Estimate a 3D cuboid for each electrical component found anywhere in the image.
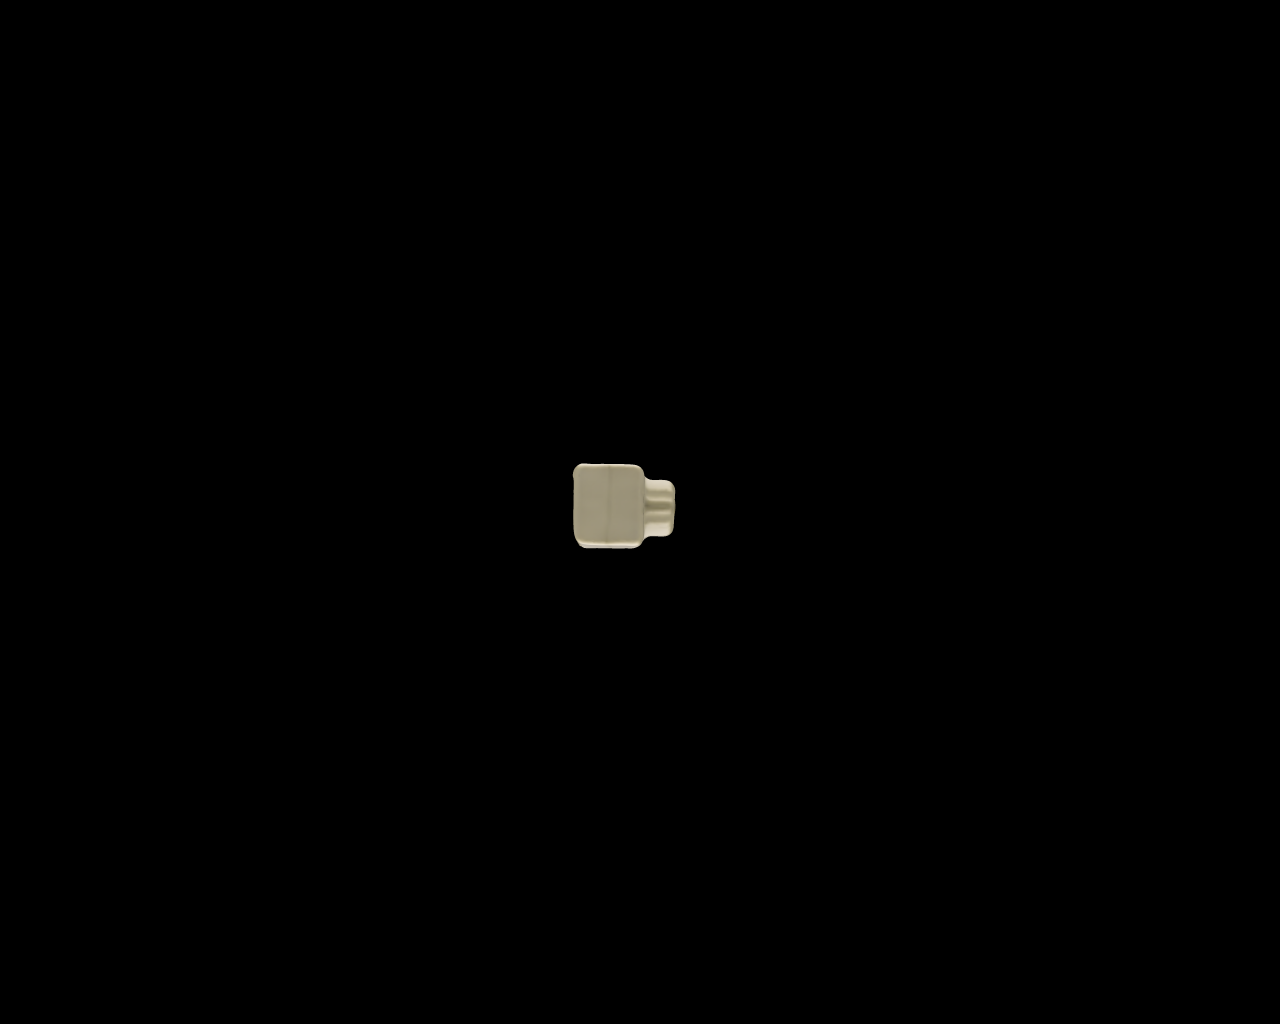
[{"bbox_3d":[0.001,-0.003,0.650,0.077,0.047,0.065,0,-4,0],"label":"electrical component"}]
